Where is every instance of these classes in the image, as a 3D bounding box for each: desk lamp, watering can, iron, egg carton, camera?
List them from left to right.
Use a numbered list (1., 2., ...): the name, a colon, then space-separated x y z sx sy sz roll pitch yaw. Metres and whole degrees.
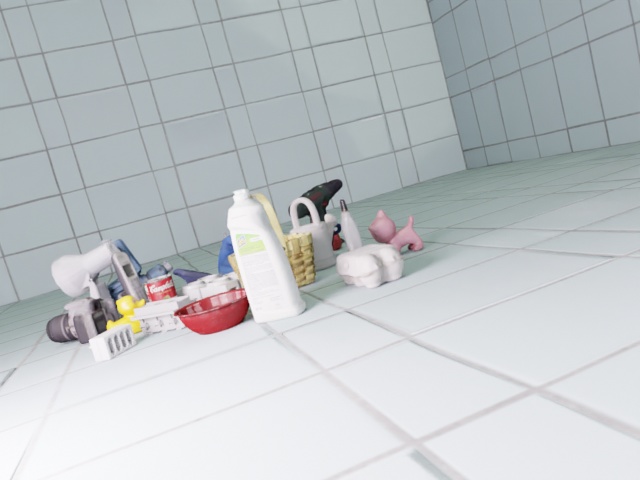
1. camera: -0.590 0.196 1.411 0.136 0.101 0.143 -14 7 10
2. desk lamp: -0.612 0.122 1.591 0.203 0.213 0.118 -15 7 6
3. iron: -0.239 0.046 1.689 0.119 0.141 0.257 -18 7 -21
4. watering can: -0.024 -0.020 1.515 0.100 0.194 0.173 -12 8 27
5. egg carton: 0.099 0.053 1.169 0.107 0.069 0.150 -18 7 -23

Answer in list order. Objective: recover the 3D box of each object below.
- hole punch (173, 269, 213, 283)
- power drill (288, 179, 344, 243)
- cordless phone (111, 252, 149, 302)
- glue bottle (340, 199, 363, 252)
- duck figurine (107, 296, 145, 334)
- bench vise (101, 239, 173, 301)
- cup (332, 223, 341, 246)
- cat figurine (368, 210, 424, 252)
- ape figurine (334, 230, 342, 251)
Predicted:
1. hole punch: -0.350 0.112 1.609 0.101 0.091 0.108 -19 8 -29
2. power drill: 0.007 -0.079 1.883 0.230 0.208 0.075 -20 8 -37
3. cordless phone: -0.457 0.110 1.458 0.094 0.185 0.148 -14 7 14
4. glue bottle: 0.071 -0.009 1.296 0.037 0.173 0.078 -16 7 -2
5. duck figurine: -0.445 0.174 1.327 0.105 0.086 0.077 -19 8 -29
6. bench vise: -0.564 0.089 1.732 0.121 0.220 0.208 -8 10 45
7. cup: 0.015 0.006 1.647 0.118 0.095 0.091 -18 7 -20
8. cat figurine: 0.177 -0.020 1.391 0.128 0.118 0.067 -17 7 -11
9. ape figurine: 0.027 -0.011 1.778 0.078 0.092 0.076 -17 7 -16
